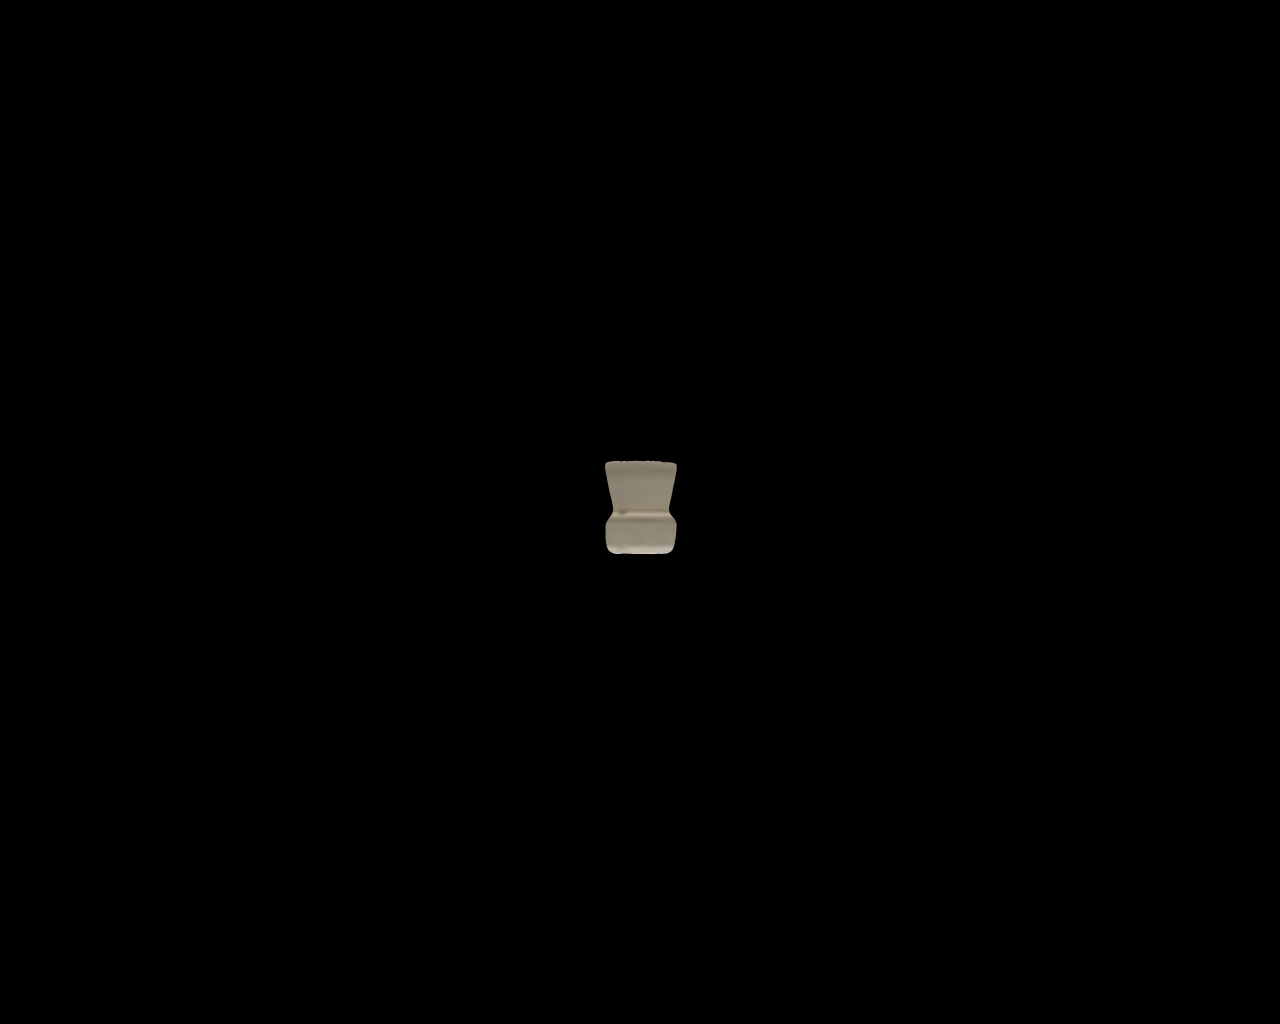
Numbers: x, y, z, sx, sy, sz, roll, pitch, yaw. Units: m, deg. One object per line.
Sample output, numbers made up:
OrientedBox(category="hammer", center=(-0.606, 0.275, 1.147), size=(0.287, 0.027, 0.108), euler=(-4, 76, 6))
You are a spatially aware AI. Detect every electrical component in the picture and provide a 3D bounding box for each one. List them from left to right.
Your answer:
OrientedBox(category="electrical component", center=(0.001, -0.003, 0.650), size=(0.045, 0.055, 0.045), euler=(0, -2, 0))
